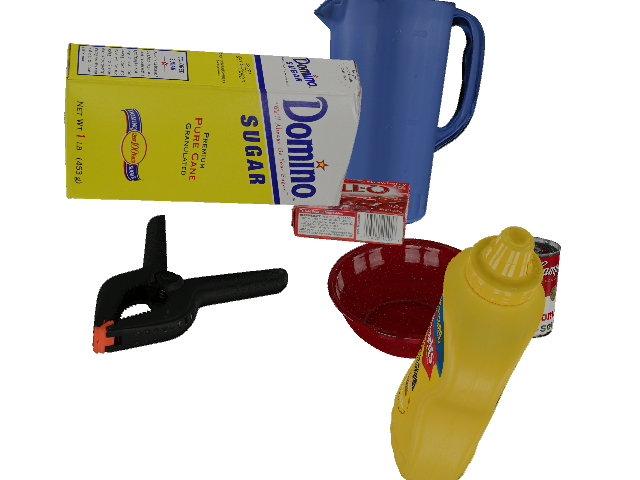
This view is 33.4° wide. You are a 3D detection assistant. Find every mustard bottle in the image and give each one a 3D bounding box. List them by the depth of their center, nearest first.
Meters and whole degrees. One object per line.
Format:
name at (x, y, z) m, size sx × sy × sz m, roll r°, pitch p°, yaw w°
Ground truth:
mustard bottle at (0.088, 0.061, 0.627) m, size 0.058 × 0.096 × 0.192 m, roll 16°, pitch -42°, yaw 2°

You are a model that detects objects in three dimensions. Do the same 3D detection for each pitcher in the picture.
pitcher at (0.080, -0.143, 1.150) m, size 0.149 × 0.243 × 0.144 m, roll 10°, pitch 14°, yaw 29°

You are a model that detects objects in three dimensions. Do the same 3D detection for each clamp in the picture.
clamp at (-0.154, 0.043, 1.024) m, size 0.165 × 0.036 × 0.209 m, roll 27°, pitch 35°, yaw 26°

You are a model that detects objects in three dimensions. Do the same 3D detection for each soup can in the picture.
soup can at (0.238, 0.053, 1.229) m, size 0.068 × 0.102 × 0.068 m, roll 1°, pitch 17°, yaw -1°

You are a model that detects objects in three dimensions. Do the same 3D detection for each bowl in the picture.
bowl at (0.086, 0.063, 1.024) m, size 0.162 × 0.055 × 0.162 m, roll 1°, pitch 34°, yaw -1°

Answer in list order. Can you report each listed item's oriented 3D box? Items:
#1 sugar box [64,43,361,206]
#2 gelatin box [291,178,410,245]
sugar box at (-0.068, -0.069, 0.663) m, size 0.176 × 0.093 × 0.048 m, roll 2°, pitch 43°, yaw -9°
gelatin box at (0.026, -0.026, 0.860) m, size 0.089 × 0.030 × 0.073 m, roll 5°, pitch 23°, yaw 6°
